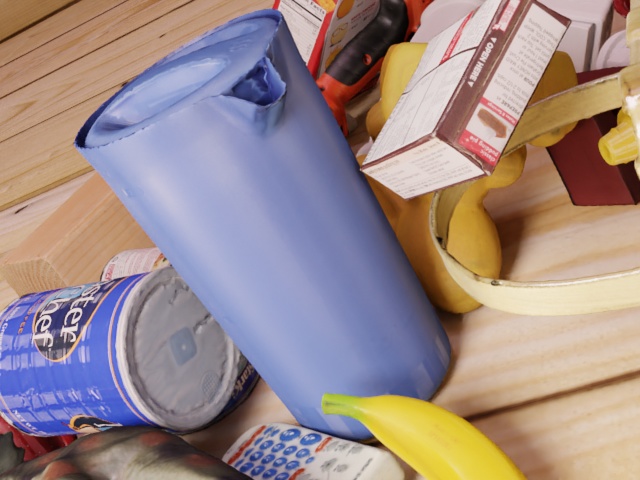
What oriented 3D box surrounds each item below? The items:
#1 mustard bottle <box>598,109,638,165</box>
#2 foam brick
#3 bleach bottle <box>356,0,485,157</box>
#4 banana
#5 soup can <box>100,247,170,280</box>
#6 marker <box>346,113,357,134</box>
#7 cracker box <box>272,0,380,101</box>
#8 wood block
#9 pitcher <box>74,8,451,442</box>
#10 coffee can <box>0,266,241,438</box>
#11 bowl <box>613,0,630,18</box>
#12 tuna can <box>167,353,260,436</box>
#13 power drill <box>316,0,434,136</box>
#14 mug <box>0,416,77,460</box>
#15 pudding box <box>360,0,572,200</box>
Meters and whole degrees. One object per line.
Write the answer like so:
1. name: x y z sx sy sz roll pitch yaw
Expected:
1. mustard bottle: 0.261 -0.094 0.661 0.191 0.058 0.096 -26 22 -5
2. foam brick: 0.186 -0.068 0.707 0.053 0.078 0.051 -45 25 -28
3. bleach bottle: 0.085 -0.102 0.859 0.068 0.102 0.250 -16 27 39
4. banana: 0.070 0.126 0.506 0.069 0.037 0.198 -15 28 -20
5. soup can: -0.131 0.039 0.893 0.102 0.068 0.068 -4 36 47
6. marker: -0.004 -0.081 1.029 0.020 0.020 0.121 -3 37 47
7. cracker box: 0.021 -0.221 1.021 0.163 0.072 0.214 -36 -22 -44
8. wood block: -0.200 -0.010 1.044 0.091 0.090 0.205 -8 34 44
9. pitcher: -0.027 -0.001 0.631 0.145 0.242 0.149 -25 25 15
10. coffee can: -0.138 0.077 0.705 0.141 0.102 0.102 -11 32 37
11. bowl: 0.312 -0.193 0.819 0.162 0.055 0.162 -26 24 13
12. tuna can: -0.087 0.099 0.769 0.086 0.033 0.086 -26 25 13
13. power drill: 0.048 -0.158 0.996 0.057 0.184 0.187 33 78 20
14. mug: -0.226 0.143 0.791 0.117 0.081 0.093 -16 29 33
15. pudding box: 0.071 -0.072 0.549 0.090 0.039 0.114 -62 10 -11
